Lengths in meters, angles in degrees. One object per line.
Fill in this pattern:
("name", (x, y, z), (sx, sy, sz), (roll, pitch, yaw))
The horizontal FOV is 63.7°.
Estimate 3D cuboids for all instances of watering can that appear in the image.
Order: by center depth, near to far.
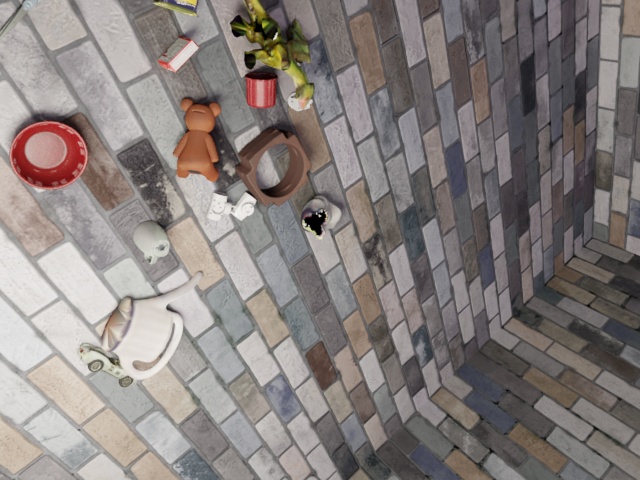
("watering can", (-0.485, 0.225, 1.484), (0.222, 0.104, 0.351), (31, 75, -40))

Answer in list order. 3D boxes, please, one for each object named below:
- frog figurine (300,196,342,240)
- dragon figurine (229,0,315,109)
("frog figurine", (0.005, -0.088, 1.751), (0.162, 0.122, 0.135), (-53, 138, -59))
("dragon figurine", (-0.114, -0.554, 1.393), (0.246, 0.121, 0.408), (-30, 102, -60))
